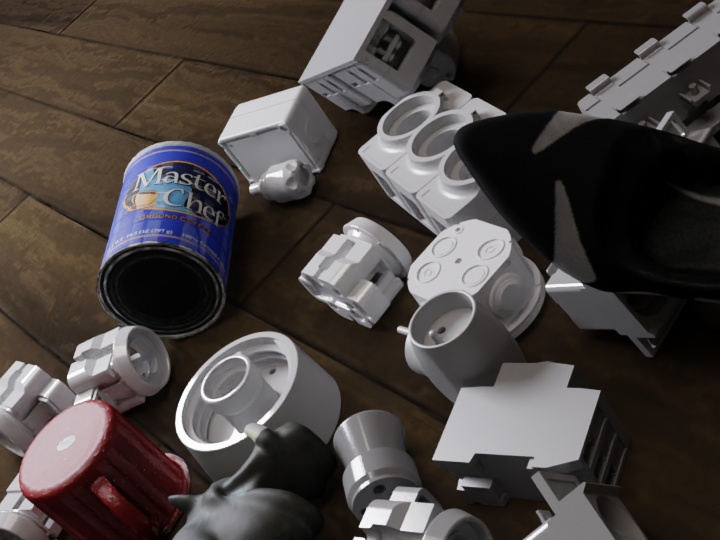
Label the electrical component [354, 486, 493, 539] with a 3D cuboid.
[{"bbox_3d":[0.034,0.153,0.562,0.057,0.058,0.078,-6,46,41],"label":"electrical component"}]

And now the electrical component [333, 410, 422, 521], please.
[{"bbox_3d":[0.010,0.117,0.635,0.045,0.045,0.055,-31,35,9],"label":"electrical component"}]

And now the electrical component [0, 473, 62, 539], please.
[{"bbox_3d":[-0.238,0.178,0.784,0.066,0.048,0.055,-11,35,34],"label":"electrical component"}]

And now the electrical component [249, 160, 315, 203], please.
[{"bbox_3d":[-0.071,-0.075,0.940,0.061,0.035,0.035,-10,43,37],"label":"electrical component"}]

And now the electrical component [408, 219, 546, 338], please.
[{"bbox_3d":[0.075,0.010,0.696,0.080,0.051,0.080,-24,37,19],"label":"electrical component"}]

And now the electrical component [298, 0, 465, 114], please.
[{"bbox_3d":[0.019,-0.198,0.916,0.105,0.060,0.186,-61,16,-4],"label":"electrical component"}]

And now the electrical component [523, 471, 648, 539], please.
[{"bbox_3d":[0.105,0.138,0.510,0.064,0.042,0.081,-44,56,18],"label":"electrical component"}]

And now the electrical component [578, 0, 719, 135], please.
[{"bbox_3d":[0.211,-0.119,0.715,0.121,0.063,0.078,-37,34,1],"label":"electrical component"}]

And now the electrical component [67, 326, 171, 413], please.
[{"bbox_3d":[-0.187,0.078,0.845,0.057,0.058,0.078,-24,36,23],"label":"electrical component"}]

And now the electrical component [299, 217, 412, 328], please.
[{"bbox_3d":[0.000,0.000,0.770,0.057,0.058,0.078,-51,37,-15],"label":"electrical component"}]

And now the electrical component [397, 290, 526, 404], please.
[{"bbox_3d":[0.054,0.049,0.646,0.079,0.077,0.043,14,59,49],"label":"electrical component"}]

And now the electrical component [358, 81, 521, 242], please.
[{"bbox_3d":[0.072,-0.077,0.790,0.089,0.061,0.150,-40,35,-4],"label":"electrical component"}]

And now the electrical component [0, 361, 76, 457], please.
[{"bbox_3d":[-0.275,0.115,0.880,0.078,0.058,0.057,5,50,44],"label":"electrical component"}]

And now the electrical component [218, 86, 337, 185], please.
[{"bbox_3d":[-0.078,-0.121,0.974,0.096,0.061,0.061,-10,43,34],"label":"electrical component"}]

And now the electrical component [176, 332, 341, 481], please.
[{"bbox_3d":[-0.074,0.091,0.726,0.108,0.060,0.108,-23,37,19],"label":"electrical component"}]

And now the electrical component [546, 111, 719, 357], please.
[{"bbox_3d":[0.167,-0.021,0.634,0.121,0.078,0.063,-53,22,-21],"label":"electrical component"}]

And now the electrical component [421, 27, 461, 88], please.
[{"bbox_3d":[0.069,-0.195,0.949,0.040,0.040,0.078,-15,40,29],"label":"electrical component"}]
